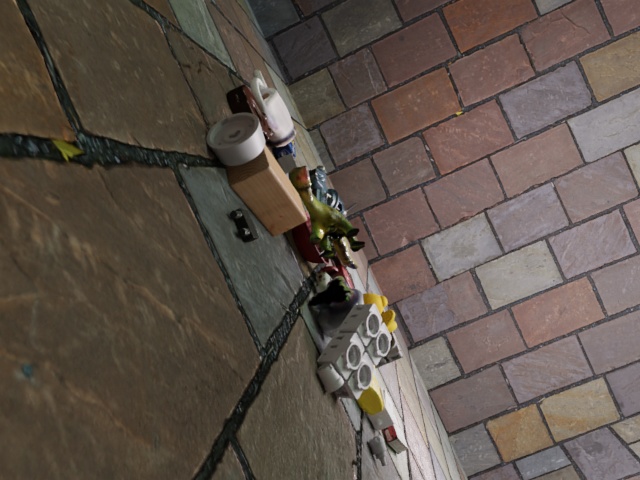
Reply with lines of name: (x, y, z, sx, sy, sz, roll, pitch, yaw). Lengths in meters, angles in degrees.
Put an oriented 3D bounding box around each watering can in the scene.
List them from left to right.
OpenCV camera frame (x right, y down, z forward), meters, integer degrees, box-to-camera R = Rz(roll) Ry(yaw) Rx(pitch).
watering can: (-0.164, -0.433, 1.680, 0.355, 0.104, 0.220, -100, 165, -58)

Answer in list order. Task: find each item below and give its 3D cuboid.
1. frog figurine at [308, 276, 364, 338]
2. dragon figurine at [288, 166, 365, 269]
frog figurine: (0.053, 0.183, 1.249, 0.140, 0.123, 0.156, -59, 142, -40)
dragon figurine: (0.004, -0.068, 1.355, 0.247, 0.122, 0.403, 60, -1, 24)
